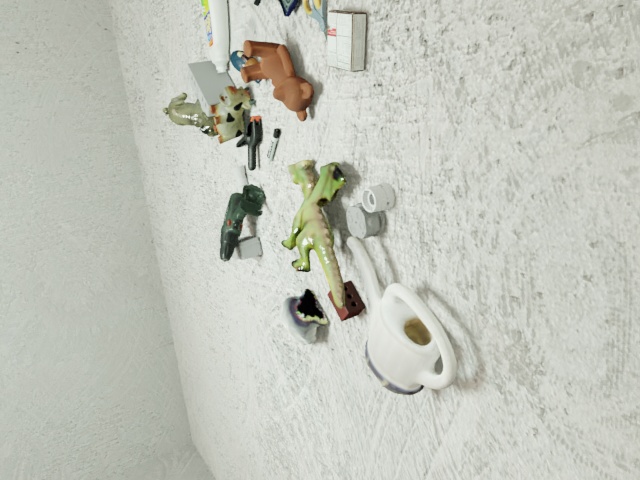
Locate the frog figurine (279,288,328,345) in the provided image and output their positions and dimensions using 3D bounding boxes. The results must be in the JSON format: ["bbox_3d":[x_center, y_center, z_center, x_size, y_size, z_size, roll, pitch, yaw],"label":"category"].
[{"bbox_3d":[-0.062,0.233,1.430,0.138,0.124,0.156,44,130,15],"label":"frog figurine"}]

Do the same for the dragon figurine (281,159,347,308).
[{"bbox_3d":[0.004,-0.059,1.172,0.418,0.122,0.238,-126,42,-51],"label":"dragon figurine"}]

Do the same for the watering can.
[{"bbox_3d":[0.144,0.166,1.044,0.354,0.105,0.219,51,144,36],"label":"watering can"}]
